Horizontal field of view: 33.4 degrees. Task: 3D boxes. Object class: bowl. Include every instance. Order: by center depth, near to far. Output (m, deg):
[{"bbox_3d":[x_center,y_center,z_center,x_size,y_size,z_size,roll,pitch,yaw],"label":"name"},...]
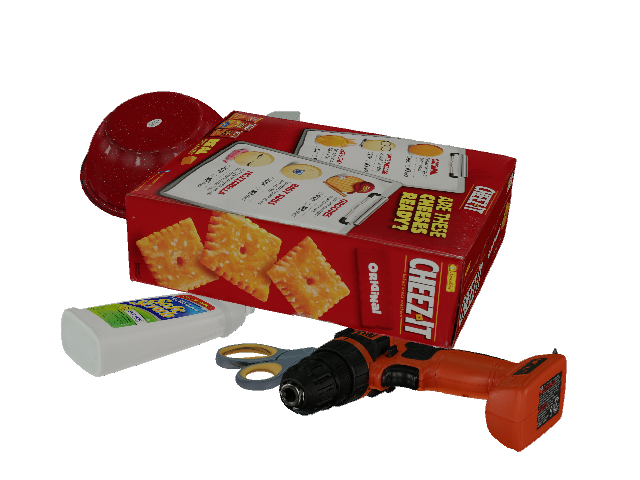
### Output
[{"bbox_3d":[-0.152,-0.092,1.006,0.162,0.162,0.055,-3,-45,3],"label":"bowl"}]

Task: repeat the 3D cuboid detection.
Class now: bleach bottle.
[{"bbox_3d":[-0.197,0.104,1.370,0.250,0.068,0.103,-13,28,-39],"label":"bleach bottle"}]

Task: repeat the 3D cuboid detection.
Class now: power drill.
[{"bbox_3d":[0.083,0.110,0.835,0.188,0.057,0.184,11,17,32],"label":"power drill"}]

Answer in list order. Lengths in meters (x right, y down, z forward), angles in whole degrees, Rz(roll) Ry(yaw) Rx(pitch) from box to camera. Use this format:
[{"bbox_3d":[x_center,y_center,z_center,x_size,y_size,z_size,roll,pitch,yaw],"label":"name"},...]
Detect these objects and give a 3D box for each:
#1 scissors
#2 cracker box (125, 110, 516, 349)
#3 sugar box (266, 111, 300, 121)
[{"bbox_3d":[-0.017,0.140,1.212,0.201,0.016,0.096,1,24,-9],"label":"scissors"},{"bbox_3d":[0.005,-0.014,0.700,0.214,0.072,0.164,12,29,17],"label":"cracker box"},{"bbox_3d":[-0.047,-0.058,1.277,0.048,0.176,0.093,-1,23,5],"label":"sugar box"}]
